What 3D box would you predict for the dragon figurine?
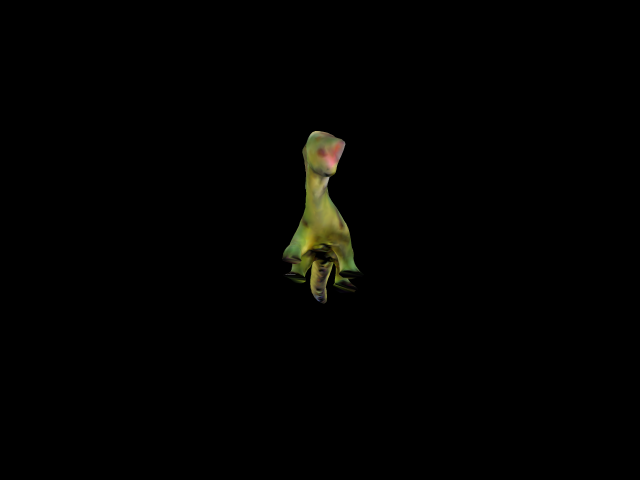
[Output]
[{"bbox_3d":[0.003,-0.043,0.850,0.122,0.246,0.404,1,-18,-3],"label":"dragon figurine"}]
